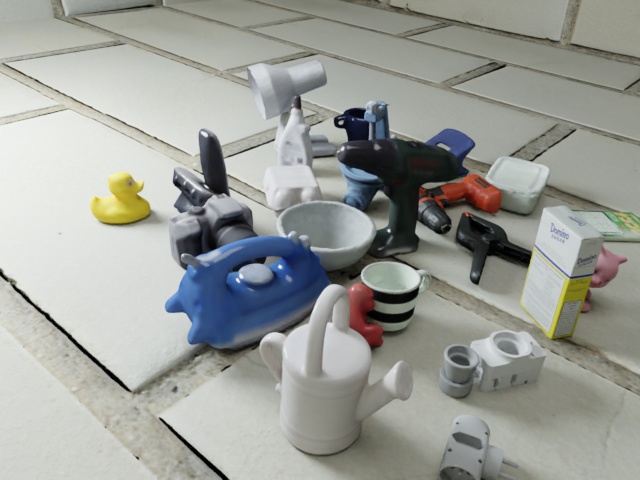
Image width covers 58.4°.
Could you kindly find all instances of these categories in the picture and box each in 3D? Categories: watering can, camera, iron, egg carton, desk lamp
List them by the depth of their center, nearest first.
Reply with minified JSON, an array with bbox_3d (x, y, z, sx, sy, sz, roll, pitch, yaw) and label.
[{"bbox_3d":[0.015,0.137,0.637,0.173,0.194,0.101,5,32,1],"label":"watering can"},{"bbox_3d":[-0.085,0.049,0.815,0.259,0.141,0.118,-18,38,-32],"label":"iron"},{"bbox_3d":[-0.158,-0.005,0.931,0.143,0.101,0.136,-16,38,-30],"label":"camera"},{"bbox_3d":[-0.055,-0.095,1.119,0.107,0.069,0.150,-4,33,-13],"label":"egg carton"},{"bbox_3d":[-0.065,-0.304,1.317,0.204,0.214,0.117,-8,34,-19],"label":"desk lamp"}]

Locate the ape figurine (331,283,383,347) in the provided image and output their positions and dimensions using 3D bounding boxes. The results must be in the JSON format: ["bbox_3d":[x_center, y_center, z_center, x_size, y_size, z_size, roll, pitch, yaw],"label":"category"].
[{"bbox_3d":[0.053,0.102,0.795,0.076,0.092,0.077,-1,32,-9],"label":"ape figurine"}]

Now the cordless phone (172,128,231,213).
[{"bbox_3d":[-0.209,-0.126,1.038,0.094,0.185,0.147,-23,41,-36],"label":"cordless phone"}]

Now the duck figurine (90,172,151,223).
[{"bbox_3d":[-0.365,-0.082,1.041,0.105,0.086,0.077,-7,34,-18],"label":"duck figurine"}]

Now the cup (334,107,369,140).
[{"bbox_3d":[0.086,-0.260,1.380,0.118,0.095,0.091,-8,34,-20],"label":"cup"}]

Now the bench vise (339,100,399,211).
[{"bbox_3d":[0.106,-0.188,1.147,0.121,0.220,0.207,9,32,6],"label":"bench vise"}]

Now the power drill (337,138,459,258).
[{"bbox_3d":[0.126,-0.078,0.984,0.230,0.208,0.075,-11,35,-23],"label":"power drill"}]

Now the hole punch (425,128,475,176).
[{"bbox_3d":[0.287,-0.198,1.309,0.101,0.091,0.108,-15,37,-29],"label":"hole punch"}]

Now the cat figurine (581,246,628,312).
[{"bbox_3d":[0.411,0.045,0.910,0.127,0.118,0.067,17,34,18],"label":"cat figurine"}]

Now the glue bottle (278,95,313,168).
[{"bbox_3d":[-0.050,-0.226,1.233,0.078,0.173,0.037,17,34,20],"label":"glue bottle"}]

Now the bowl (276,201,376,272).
[{"bbox_3d":[0.009,0.003,0.964,0.167,0.075,0.167,4,32,-2],"label":"bowl"}]
